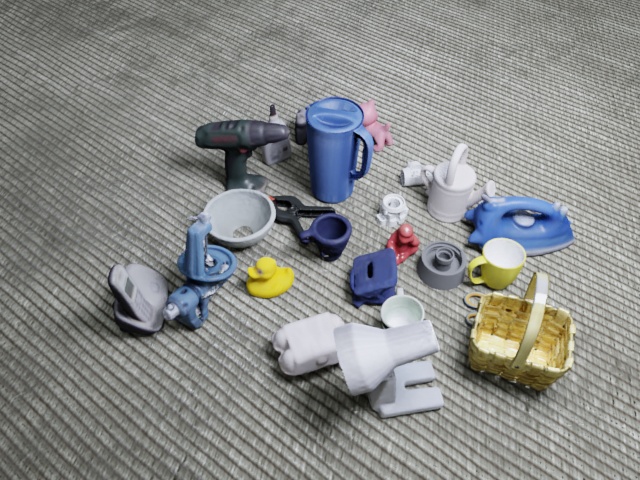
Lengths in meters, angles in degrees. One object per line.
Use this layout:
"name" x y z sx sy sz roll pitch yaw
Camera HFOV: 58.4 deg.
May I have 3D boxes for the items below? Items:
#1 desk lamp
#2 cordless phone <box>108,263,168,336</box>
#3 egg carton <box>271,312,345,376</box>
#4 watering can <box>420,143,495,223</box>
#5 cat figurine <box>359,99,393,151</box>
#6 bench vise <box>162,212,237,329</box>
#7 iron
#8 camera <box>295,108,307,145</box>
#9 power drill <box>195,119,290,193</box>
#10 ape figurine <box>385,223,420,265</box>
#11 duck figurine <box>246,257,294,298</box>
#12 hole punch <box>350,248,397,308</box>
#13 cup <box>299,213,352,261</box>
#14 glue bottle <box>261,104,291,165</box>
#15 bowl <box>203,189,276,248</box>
"desk lamp" 0.123 0.221 1.014 0.203 0.214 0.117 -7 50 -7
"cordless phone" -0.368 0.090 1.141 0.094 0.185 0.147 -4 49 -3
"egg carton" -0.014 0.206 1.121 0.150 0.069 0.107 -16 51 -14
"watering can" 0.321 -0.139 1.340 0.172 0.194 0.101 8 50 6
"cat figurine" 0.140 -0.320 1.545 0.127 0.118 0.067 37 58 27
"bench vise" -0.237 0.063 1.143 0.121 0.220 0.207 6 49 5
"iron" 0.467 -0.047 1.298 0.258 0.141 0.118 2 49 1
"camera" -0.003 -0.289 1.528 0.143 0.101 0.137 8 50 7
"power drill" -0.180 -0.205 1.382 0.229 0.208 0.075 8 50 6
"ape figurine" 0.186 0.000 1.286 0.078 0.092 0.076 1 49 0
"duck figurine" -0.108 0.071 1.226 0.104 0.086 0.077 -10 50 -9
"hole punch" 0.114 0.078 1.219 0.101 0.091 0.108 1 49 0
"cup" 0.012 0.005 1.279 0.118 0.095 0.091 -12 50 -10
"glue bottle" -0.115 -0.274 1.466 0.078 0.173 0.037 -24 53 -20
"bowl" -0.184 -0.038 1.326 0.167 0.075 0.167 0 49 0
